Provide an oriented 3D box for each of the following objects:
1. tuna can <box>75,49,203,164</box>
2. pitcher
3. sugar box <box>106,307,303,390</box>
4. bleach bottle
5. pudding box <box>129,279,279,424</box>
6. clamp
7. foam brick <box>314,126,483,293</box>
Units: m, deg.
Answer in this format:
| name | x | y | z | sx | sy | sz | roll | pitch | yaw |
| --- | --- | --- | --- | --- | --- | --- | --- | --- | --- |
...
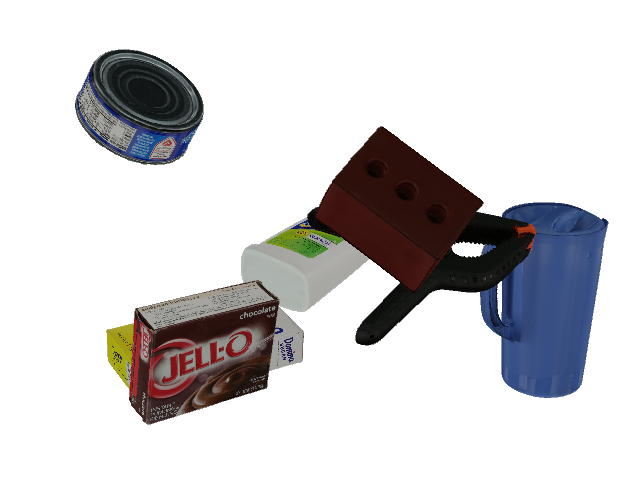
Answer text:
| name | x | y | z | sx | sy | sz | roll | pitch | yaw |
| --- | --- | --- | --- | --- | --- | --- | --- | --- | --- |
| tuna can | -0.126 | -0.095 | 0.751 | 0.085 | 0.086 | 0.034 | 0 | -41 | -38 |
| pitcher | 0.289 | 0.080 | 1.398 | 0.149 | 0.243 | 0.144 | 6 | 20 | 16 |
| sugar box | -0.114 | 0.105 | 1.069 | 0.175 | 0.048 | 0.093 | -16 | 33 | -28 |
| bleach bottle | 0.019 | -0.005 | 1.298 | 0.103 | 0.068 | 0.250 | 20 | 37 | 29 |
| pudding box | -0.091 | 0.086 | 0.834 | 0.113 | 0.090 | 0.039 | -14 | 39 | -34 |
| clamp | 0.103 | 0.022 | 0.986 | 0.210 | 0.164 | 0.036 | -5 | -43 | -8 |
| foam brick | 0.046 | -0.018 | 0.632 | 0.078 | 0.053 | 0.051 | 37 | -26 | 8 |
